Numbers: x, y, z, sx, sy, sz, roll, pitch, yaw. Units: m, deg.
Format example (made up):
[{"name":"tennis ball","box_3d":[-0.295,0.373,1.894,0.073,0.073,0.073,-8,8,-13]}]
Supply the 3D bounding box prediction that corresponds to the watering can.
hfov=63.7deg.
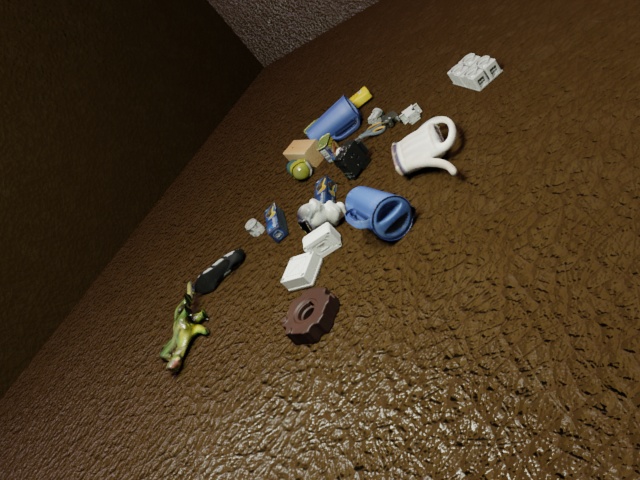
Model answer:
[{"name":"watering can","box_3d":[0.329,-0.272,1.618,0.222,0.356,0.102,-28,-59,29]}]

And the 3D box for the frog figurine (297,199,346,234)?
[{"name":"frog figurine","box_3d":[0.005,-0.088,1.756,0.161,0.135,0.123,-42,31,-16]}]

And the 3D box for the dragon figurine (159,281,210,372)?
[{"name":"dragon figurine","box_3d":[-0.527,0.334,1.906,0.121,0.242,0.417,37,8,-26]}]
